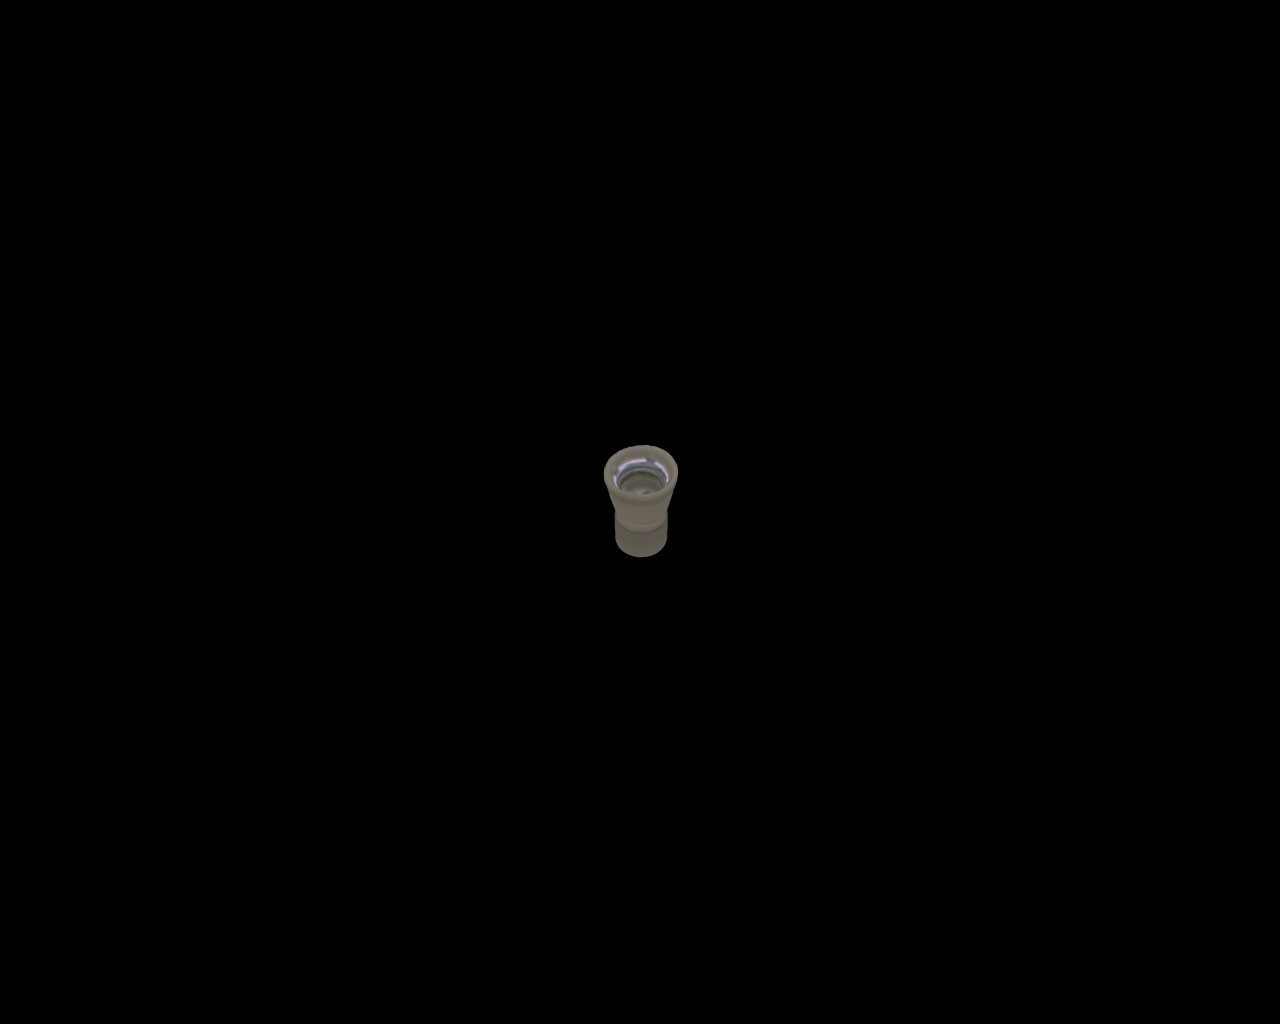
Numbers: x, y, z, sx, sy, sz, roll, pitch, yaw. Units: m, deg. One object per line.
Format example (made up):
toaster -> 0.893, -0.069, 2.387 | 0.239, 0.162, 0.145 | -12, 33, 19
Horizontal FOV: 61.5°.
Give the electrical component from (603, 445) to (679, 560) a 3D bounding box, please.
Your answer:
electrical component -> 0.001, -0.003, 0.650 | 0.044, 0.044, 0.065 | 0, -44, 0
